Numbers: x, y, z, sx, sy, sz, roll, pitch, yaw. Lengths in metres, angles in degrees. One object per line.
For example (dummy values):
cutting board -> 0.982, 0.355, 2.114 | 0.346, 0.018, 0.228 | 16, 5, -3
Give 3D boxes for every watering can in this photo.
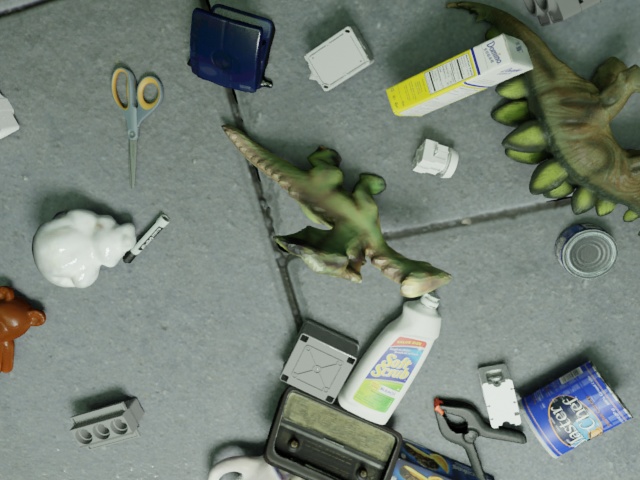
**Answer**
watering can -> -0.054, 0.526, 0.991 | 0.347, 0.105, 0.222 | 42, 107, -4

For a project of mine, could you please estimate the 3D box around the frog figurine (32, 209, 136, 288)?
frog figurine -> -0.402, 0.016, 0.885 | 0.159, 0.122, 0.138 | 4, 89, 19

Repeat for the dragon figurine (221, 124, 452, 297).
dragon figurine -> 0.002, -0.038, 0.752 | 0.410, 0.247, 0.120 | 27, 114, -3
